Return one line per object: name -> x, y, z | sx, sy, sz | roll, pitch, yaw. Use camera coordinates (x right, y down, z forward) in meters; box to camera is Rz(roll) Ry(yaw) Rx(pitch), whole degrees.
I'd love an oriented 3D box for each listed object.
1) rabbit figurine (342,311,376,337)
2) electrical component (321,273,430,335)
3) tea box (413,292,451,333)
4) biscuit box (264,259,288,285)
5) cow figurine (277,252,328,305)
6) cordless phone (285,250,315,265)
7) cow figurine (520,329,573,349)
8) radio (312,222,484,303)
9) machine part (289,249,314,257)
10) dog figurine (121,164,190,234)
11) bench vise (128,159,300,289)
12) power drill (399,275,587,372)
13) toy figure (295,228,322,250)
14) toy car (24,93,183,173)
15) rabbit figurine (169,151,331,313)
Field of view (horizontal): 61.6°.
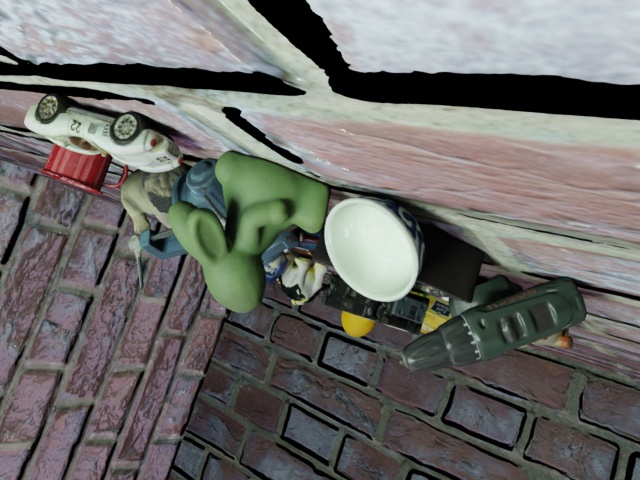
rabbit figurine -> 0.097, 0.105, 1.019 | 0.122, 0.173, 0.162 | 23, 178, -1
electrical component -> 0.086, 0.090, 0.768 | 0.115, 0.058, 0.134 | 20, 173, -33
tea box -> 0.236, 0.141, 0.991 | 0.170, 0.068, 0.098 | 25, 153, 33
biscuit box -> -0.130, 0.013, 1.094 | 0.059, 0.063, 0.203 | 29, -171, -32
cow figurine -> -0.052, 0.077, 1.084 | 0.068, 0.098, 0.167 | 14, 179, -26
cordless phone -> -0.013, 0.048, 1.274 | 0.146, 0.088, 0.184 | 25, 167, -39
cow figurine -> 0.383, 0.151, 0.961 | 0.194, 0.085, 0.127 | 22, 168, -42
radio -> 0.102, 0.024, 0.741 | 0.131, 0.073, 0.230 | 23, 173, -29
machine part -> -0.019, 0.003, 1.011 | 0.179, 0.056, 0.179 | 19, 175, 2
dog figurine -> -0.269, -0.089, 0.865 | 0.172, 0.121, 0.190 | 16, 159, 4
bench vise -> -0.157, -0.016, 0.771 | 0.241, 0.129, 0.223 | -18, 152, 17
power drill -> 0.218, 0.104, 0.722 | 0.232, 0.086, 0.207 | -21, 173, 10
toy figure -> -0.001, -0.004, 0.886 | 0.155, 0.064, 0.057 | 21, 143, 10
toy car -> -0.252, -0.121, 0.626 | 0.202, 0.056, 0.073 | 17, 173, 21
rabbit figurine -> -0.084, -0.004, 0.608 | 0.159, 0.170, 0.121 | 22, 173, -34
